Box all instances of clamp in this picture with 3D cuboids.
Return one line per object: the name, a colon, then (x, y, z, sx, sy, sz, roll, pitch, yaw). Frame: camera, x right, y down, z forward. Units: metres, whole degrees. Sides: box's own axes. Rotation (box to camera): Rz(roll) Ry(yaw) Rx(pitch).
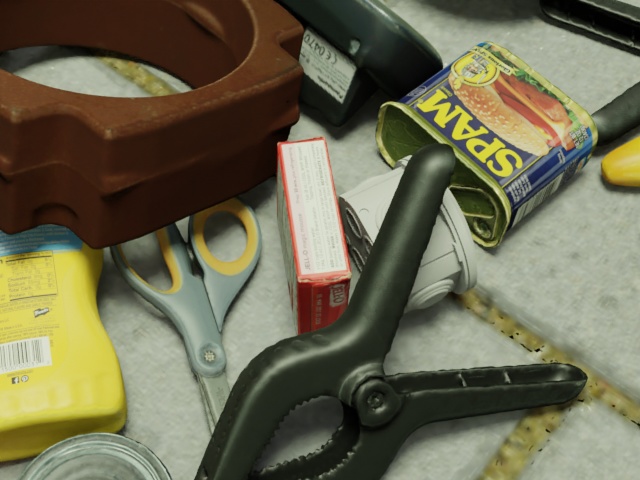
clamp: (0.031, 0.077, 0.535, 0.210, 0.036, 0.164, -43, 113, -3)
clamp: (0.224, -0.124, 0.674, 0.171, 0.039, 0.120, -12, 67, -10)

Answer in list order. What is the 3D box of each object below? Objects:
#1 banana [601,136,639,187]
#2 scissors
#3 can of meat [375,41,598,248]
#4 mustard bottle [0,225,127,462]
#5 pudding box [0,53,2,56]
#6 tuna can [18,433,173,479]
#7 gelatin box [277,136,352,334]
banana: (0.268, -0.035, 0.624, 0.198, 0.037, 0.069, 20, 62, 11)
scissors: (-0.048, 0.052, 0.584, 0.096, 0.016, 0.202, -23, 74, -28)
can of meat: (0.098, -0.059, 0.626, 0.083, 0.057, 0.102, -37, 68, -22)
mustard bottle: (-0.165, 0.019, 0.579, 0.096, 0.058, 0.191, -11, 61, -8)
pudding box: (-0.269, -0.123, 0.669, 0.113, 0.039, 0.090, 25, 63, 13)
tuna can: (-0.110, 0.139, 0.525, 0.086, 0.034, 0.086, 0, 58, 0)
gelatin box: (-0.004, 0.001, 0.582, 0.030, 0.073, 0.089, -7, 60, -6)
